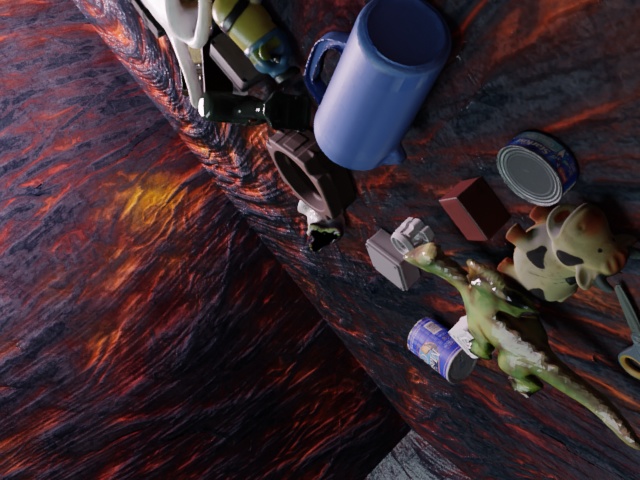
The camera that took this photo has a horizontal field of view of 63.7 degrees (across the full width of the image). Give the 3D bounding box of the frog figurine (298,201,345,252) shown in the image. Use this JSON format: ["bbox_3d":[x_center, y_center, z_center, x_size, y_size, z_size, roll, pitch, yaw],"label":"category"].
[{"bbox_3d":[0.004,-0.069,1.369,0.135,0.122,0.163,53,-155,-50],"label":"frog figurine"}]

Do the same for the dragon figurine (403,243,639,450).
[{"bbox_3d":[0.287,0.129,0.767,0.416,0.122,0.238,39,175,40],"label":"dragon figurine"}]

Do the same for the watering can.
[{"bbox_3d":[-0.290,-0.456,1.040,0.227,0.105,0.339,47,142,26],"label":"watering can"}]
